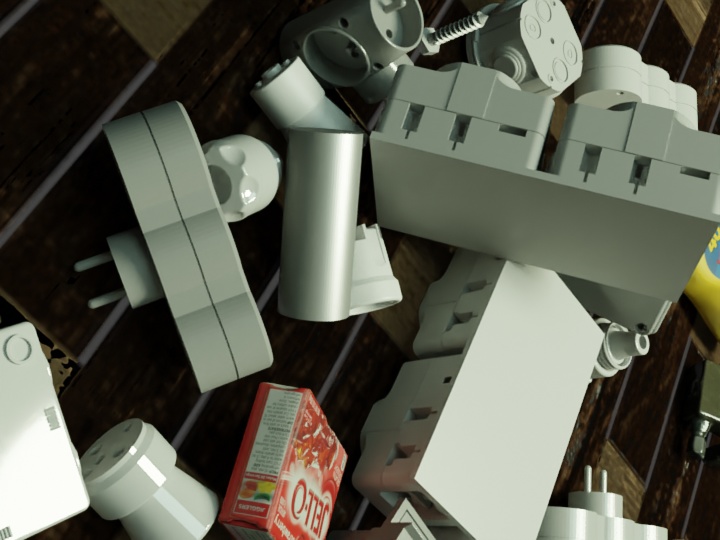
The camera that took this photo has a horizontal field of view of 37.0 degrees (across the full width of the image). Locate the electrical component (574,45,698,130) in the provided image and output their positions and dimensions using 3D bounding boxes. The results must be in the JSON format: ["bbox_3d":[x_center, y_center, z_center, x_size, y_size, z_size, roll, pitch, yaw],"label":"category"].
[{"bbox_3d":[0.224,-0.122,0.867,0.138,0.052,0.073,17,70,-42],"label":"electrical component"}]

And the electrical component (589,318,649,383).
[{"bbox_3d":[0.176,0.055,0.770,0.048,0.062,0.048,13,72,-43],"label":"electrical component"}]

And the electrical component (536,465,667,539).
[{"bbox_3d":[0.161,0.172,0.735,0.138,0.052,0.073,21,66,-40],"label":"electrical component"}]

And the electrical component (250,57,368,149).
[{"bbox_3d":[-0.031,-0.088,0.614,0.065,0.044,0.044,52,49,-18],"label":"electrical component"}]

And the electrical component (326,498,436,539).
[{"bbox_3d":[0.005,0.165,0.573,0.042,0.064,0.081,58,48,-20],"label":"electrical component"}]

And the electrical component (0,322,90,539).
[{"bbox_3d":[-0.166,0.073,0.434,0.100,0.048,0.099,-20,95,-45],"label":"electrical component"}]

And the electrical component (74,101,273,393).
[{"bbox_3d":[-0.099,-0.005,0.519,0.074,0.052,0.138,-21,101,-12],"label":"electrical component"}]

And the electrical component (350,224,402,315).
[{"bbox_3d":[0.000,0.000,0.626,0.040,0.040,0.046,-5,78,-45],"label":"electrical component"}]

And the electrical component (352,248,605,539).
[{"bbox_3d":[0.075,0.082,0.666,0.105,0.060,0.186,48,51,-27],"label":"electrical component"}]

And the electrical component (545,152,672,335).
[{"bbox_3d":[0.171,-0.026,0.724,0.109,0.108,0.056,26,47,14],"label":"electrical component"}]

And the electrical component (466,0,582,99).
[{"bbox_3d":[0.117,-0.156,0.770,0.080,0.051,0.080,13,72,-43],"label":"electrical component"}]

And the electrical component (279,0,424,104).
[{"bbox_3d":[0.005,-0.124,0.632,0.079,0.077,0.044,47,51,-27],"label":"electrical component"}]

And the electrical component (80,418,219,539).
[{"bbox_3d":[-0.099,0.102,0.498,0.055,0.045,0.045,53,49,-22],"label":"electrical component"}]

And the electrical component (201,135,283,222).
[{"bbox_3d":[-0.062,-0.051,0.573,0.062,0.043,0.043,-34,105,-62],"label":"electrical component"}]

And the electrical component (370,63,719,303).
[{"bbox_3d":[0.106,-0.052,0.617,0.105,0.186,0.060,82,24,-65],"label":"electrical component"}]
